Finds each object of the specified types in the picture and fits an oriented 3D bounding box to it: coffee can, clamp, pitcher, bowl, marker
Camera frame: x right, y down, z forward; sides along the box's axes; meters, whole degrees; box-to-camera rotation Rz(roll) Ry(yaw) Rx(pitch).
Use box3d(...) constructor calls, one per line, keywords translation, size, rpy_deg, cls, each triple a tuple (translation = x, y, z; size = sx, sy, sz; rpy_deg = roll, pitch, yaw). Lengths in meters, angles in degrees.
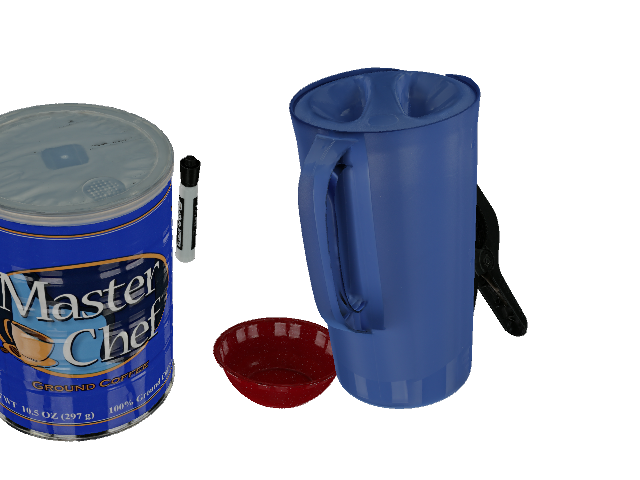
box3d(translation=(-0.126, 0.016, 0.542), size=(0.103, 0.140, 0.103), rpy_deg=(3, 35, -3), cls="coffee can")
box3d(translation=(0.134, 0.028, 0.973), size=(0.039, 0.171, 0.120), rpy_deg=(-11, 12, 39), cls="clamp")
box3d(translation=(0.049, 0.005, 0.787), size=(0.149, 0.243, 0.145), rpy_deg=(-12, 27, -11), cls="pitcher")
box3d(translation=(-0.048, 0.154, 1.284), size=(0.162, 0.055, 0.162), rpy_deg=(2, 25, -1), cls="bowl")
box3d(translation=(-0.125, -0.029, 1.004), size=(0.020, 0.121, 0.020), rpy_deg=(5, 41, -5), cls="marker")
